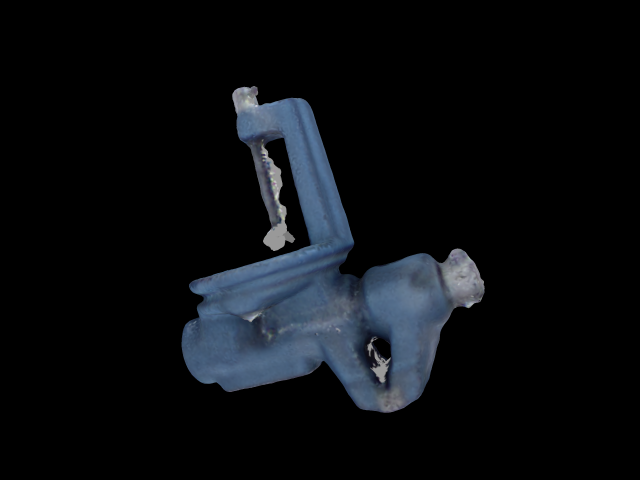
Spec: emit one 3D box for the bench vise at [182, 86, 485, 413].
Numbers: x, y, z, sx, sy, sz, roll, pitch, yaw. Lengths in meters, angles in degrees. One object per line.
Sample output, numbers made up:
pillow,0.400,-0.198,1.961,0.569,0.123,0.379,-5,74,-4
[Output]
bench vise,0.003,0.001,0.412,0.207,0.220,0.121,0,3,-2
